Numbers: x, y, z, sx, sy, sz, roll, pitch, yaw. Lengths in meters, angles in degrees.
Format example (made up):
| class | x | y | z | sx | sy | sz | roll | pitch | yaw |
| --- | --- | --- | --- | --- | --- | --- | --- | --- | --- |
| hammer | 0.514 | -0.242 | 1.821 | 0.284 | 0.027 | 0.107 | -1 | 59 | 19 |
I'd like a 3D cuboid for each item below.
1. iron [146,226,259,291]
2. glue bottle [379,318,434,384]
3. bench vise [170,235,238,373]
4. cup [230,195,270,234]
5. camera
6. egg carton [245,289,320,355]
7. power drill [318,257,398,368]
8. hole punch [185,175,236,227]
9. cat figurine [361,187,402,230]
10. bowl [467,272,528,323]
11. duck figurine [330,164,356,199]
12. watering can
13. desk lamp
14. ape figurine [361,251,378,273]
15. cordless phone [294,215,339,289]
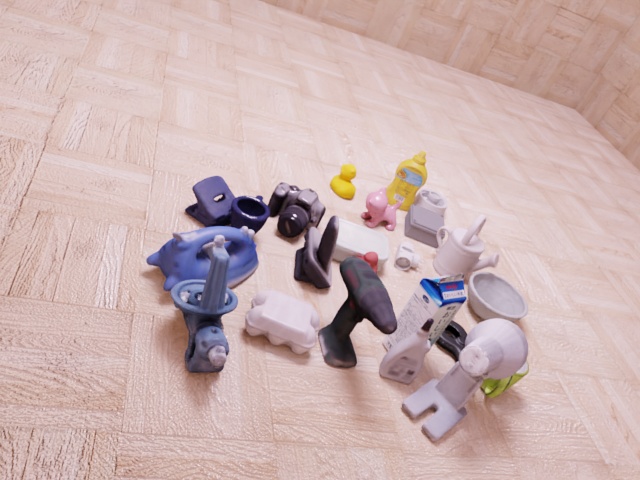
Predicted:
| class | x | y | z | sx | sy | sz | roll | pitch | yaw |
| --- | --- | --- | --- | --- | --- | --- | --- | --- | --- |
| iron | -0.214 | 0.022 | 1.182 | 0.259 | 0.141 | 0.118 | -12 | 49 | -42 |
| glue bottle | 0.186 | 0.218 | 1.150 | 0.078 | 0.173 | 0.037 | 19 | 34 | -9 |
| bench vise | -0.181 | 0.114 | 1.010 | 0.122 | 0.219 | 0.207 | -11 | 48 | -41 |
| cup | -0.169 | -0.049 | 1.349 | 0.091 | 0.095 | 0.118 | 25 | 34 | 0 |
| camera | -0.068 | -0.077 | 1.445 | 0.143 | 0.101 | 0.137 | 28 | 34 | 4 |
| egg carton | -0.073 | 0.163 | 1.149 | 0.150 | 0.069 | 0.107 | 22 | 34 | -5 |
| power drill | 0.072 | 0.153 | 1.133 | 0.076 | 0.208 | 0.229 | 9 | 37 | -23 |
| hole punch | -0.246 | -0.089 | 1.356 | 0.101 | 0.091 | 0.109 | 35 | 35 | 14 |
| cat figurine | 0.173 | -0.094 | 1.609 | 0.128 | 0.117 | 0.067 | 4 | 39 | -28 |
| bowl | 0.445 | 0.163 | 1.480 | 0.168 | 0.074 | 0.167 | 17 | 35 | -12 |
| duck figurine | 0.080 | -0.181 | 1.694 | 0.078 | 0.086 | 0.104 | 8 | 38 | -24 |
| watering can | 0.398 | 0.016 | 1.540 | 0.173 | 0.194 | 0.101 | 26 | 34 | 1 |
| desk lamp | 0.294 | 0.264 | 1.123 | 0.204 | 0.213 | 0.117 | -18 | 53 | -46 |
| ape figurine | 0.110 | 0.064 | 1.381 | 0.076 | 0.092 | 0.077 | 6 | 38 | -26 |
| cordless phone | 0.012 | 0.005 | 1.313 | 0.094 | 0.185 | 0.147 | 15 | 35 | -15 |
